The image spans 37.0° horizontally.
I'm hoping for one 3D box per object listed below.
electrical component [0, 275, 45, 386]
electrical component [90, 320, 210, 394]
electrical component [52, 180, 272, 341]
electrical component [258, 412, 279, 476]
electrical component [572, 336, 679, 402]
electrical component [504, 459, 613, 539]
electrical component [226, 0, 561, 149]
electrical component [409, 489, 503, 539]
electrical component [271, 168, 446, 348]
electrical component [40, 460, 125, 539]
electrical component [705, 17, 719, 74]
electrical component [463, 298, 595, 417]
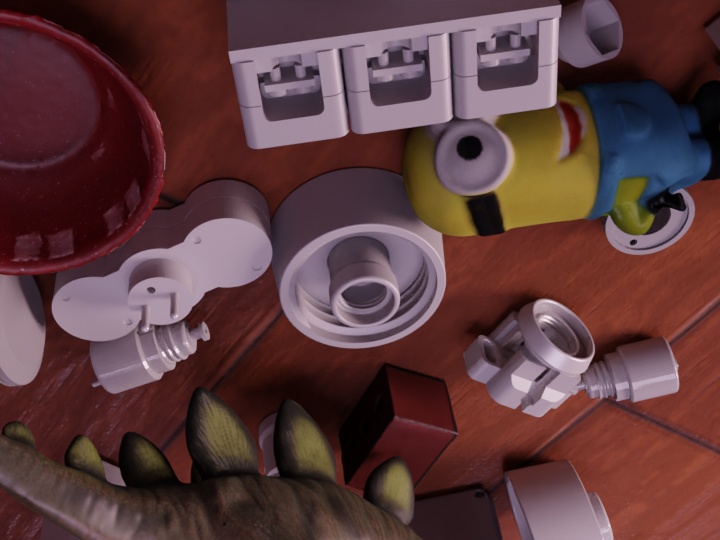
[{"bbox_3d":[-0.220,0.030,0.626,0.051,0.080,0.080,-9,132,6],"label":"electrical component"},{"bbox_3d":[-0.134,0.050,0.682,0.078,0.040,0.040,-18,131,8],"label":"electrical component"},{"bbox_3d":[-0.115,0.006,0.623,0.138,0.073,0.052,-23,130,11],"label":"electrical component"},{"bbox_3d":[-0.051,0.129,0.759,0.040,0.046,0.040,-4,132,-5],"label":"electrical component"},{"bbox_3d":[0.185,0.072,0.748,0.078,0.040,0.040,-14,132,4],"label":"electrical component"},{"bbox_3d":[0.155,0.195,0.810,0.060,0.108,0.108,-18,131,-1],"label":"electrical component"},{"bbox_3d":[0.014,-0.112,0.527,0.150,0.089,0.061,-8,132,-1],"label":"electrical component"},{"bbox_3d":[0.056,0.223,0.837,0.113,0.078,0.057,-12,135,2],"label":"electrical component"},{"bbox_3d":[0.000,0.000,0.644,0.108,0.060,0.108,-4,131,-5],"label":"electrical component"},{"bbox_3d":[-0.170,0.205,0.768,0.109,0.108,0.056,33,122,-31],"label":"electrical component"},{"bbox_3d":[0.275,-0.070,0.593,0.186,0.105,0.060,33,119,-31],"label":"electrical component"},{"bbox_3d":[0.118,0.056,0.713,0.078,0.058,0.057,22,128,-25],"label":"electrical component"}]
